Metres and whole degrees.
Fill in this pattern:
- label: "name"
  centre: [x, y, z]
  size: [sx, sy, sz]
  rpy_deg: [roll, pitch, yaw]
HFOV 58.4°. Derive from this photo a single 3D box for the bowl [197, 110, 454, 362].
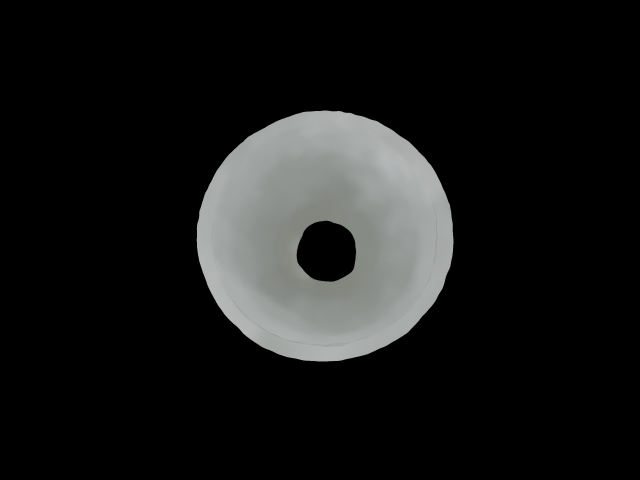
- label: "bowl"
  centre: [0.004, 0.001, 0.400]
  size: [0.167, 0.075, 0.167]
  rpy_deg: [0, 77, 0]
